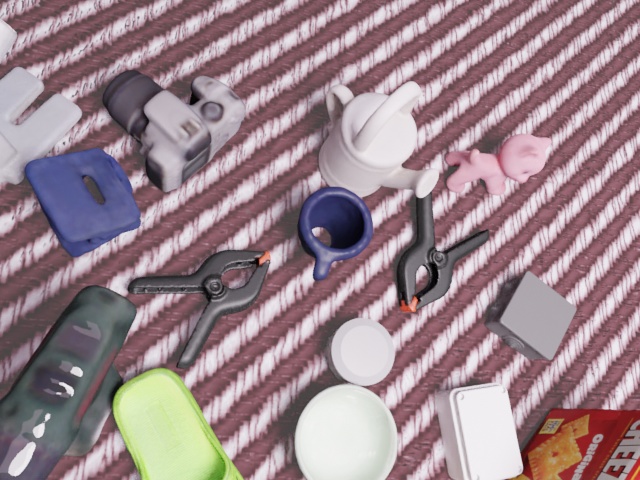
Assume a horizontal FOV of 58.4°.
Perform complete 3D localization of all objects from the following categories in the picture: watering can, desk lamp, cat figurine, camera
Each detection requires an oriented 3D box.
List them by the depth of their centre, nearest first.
[{"bbox_3d":[-0.365,-0.137,0.584,0.118,0.213,0.203,34,69,-4],"label":"desk lamp"},{"bbox_3d":[-0.183,-0.157,0.701,0.137,0.100,0.143,42,68,-1],"label":"camera"},{"bbox_3d":[0.076,-0.127,0.715,0.173,0.193,0.101,29,69,-6],"label":"watering can"},{"bbox_3d":[0.256,-0.113,0.801,0.128,0.117,0.067,0,74,-15],"label":"cat figurine"}]

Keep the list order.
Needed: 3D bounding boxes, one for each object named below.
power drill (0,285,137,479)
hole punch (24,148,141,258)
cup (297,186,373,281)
[{"bbox_3d":[-0.245,0.159,0.536,0.076,0.208,0.230,25,70,-7],"label":"power drill"},{"bbox_3d":[-0.266,-0.051,0.653,0.101,0.091,0.108,-30,84,-21],"label":"hole punch"},{"bbox_3d":[0.007,0.003,0.712,0.092,0.095,0.118,20,70,-9],"label":"cup"}]
